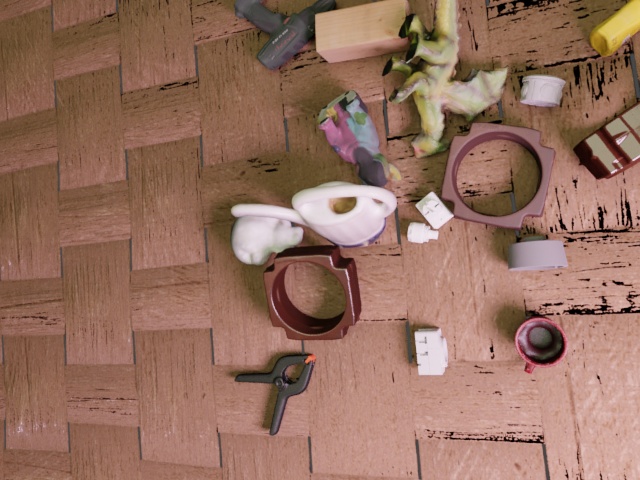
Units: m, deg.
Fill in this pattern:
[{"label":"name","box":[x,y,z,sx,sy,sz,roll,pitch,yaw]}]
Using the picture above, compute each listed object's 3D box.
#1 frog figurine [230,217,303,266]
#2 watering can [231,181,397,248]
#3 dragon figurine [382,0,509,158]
[{"label":"frog figurine","box":[-0.126,-0.004,1.210,0.160,0.121,0.139,10,72,32]},{"label":"watering can","box":[0.003,-0.056,1.111,0.346,0.221,0.106,-6,67,23]},{"label":"dragon figurine","box":[0.276,-0.359,1.063,0.242,0.124,0.405,20,109,-17]}]
